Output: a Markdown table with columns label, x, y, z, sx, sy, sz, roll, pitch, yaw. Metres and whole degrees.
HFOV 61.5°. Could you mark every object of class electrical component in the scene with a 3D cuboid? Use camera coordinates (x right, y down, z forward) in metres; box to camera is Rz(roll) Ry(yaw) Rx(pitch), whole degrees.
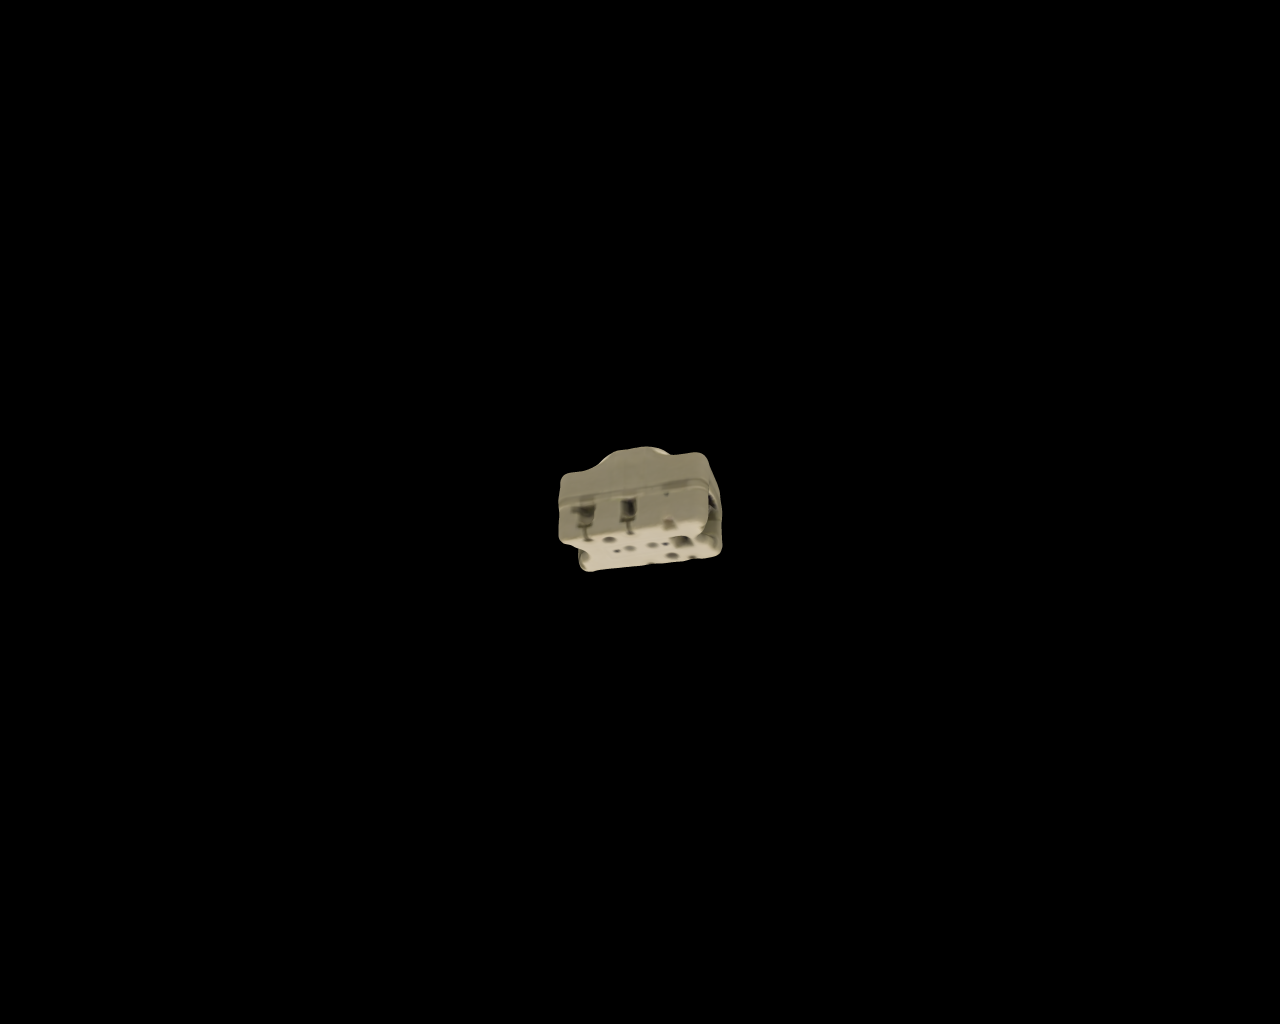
| label | x | y | z | sx | sy | sz | roll | pitch | yaw |
| --- | --- | --- | --- | --- | --- | --- | --- | --- | --- |
| electrical component | 0.001 | -0.003 | 0.650 | 0.089 | 0.056 | 0.050 | -8 | -32 | 14 |
